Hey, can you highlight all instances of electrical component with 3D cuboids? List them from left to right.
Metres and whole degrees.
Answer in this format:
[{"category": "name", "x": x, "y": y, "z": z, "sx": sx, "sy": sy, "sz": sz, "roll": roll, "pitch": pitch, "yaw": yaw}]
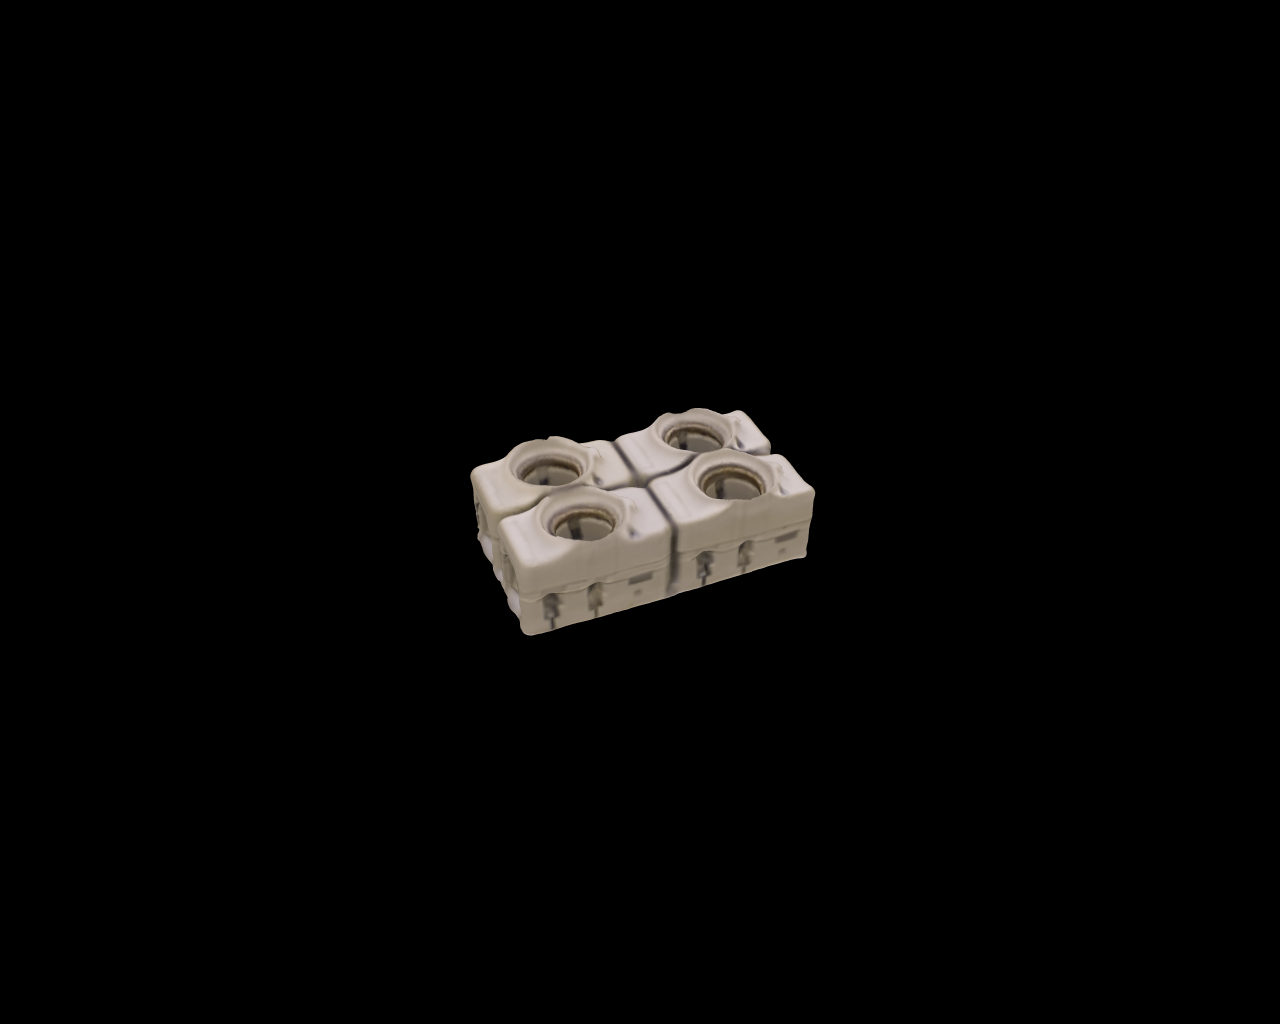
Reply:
[{"category": "electrical component", "x": 0.001, "y": -0.003, "z": 0.650, "sx": 0.186, "sy": 0.060, "sz": 0.105, "roll": -14, "pitch": 40, "yaw": -17}]
